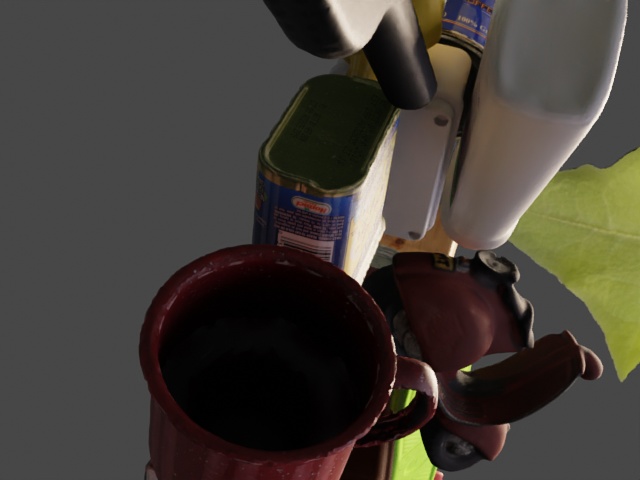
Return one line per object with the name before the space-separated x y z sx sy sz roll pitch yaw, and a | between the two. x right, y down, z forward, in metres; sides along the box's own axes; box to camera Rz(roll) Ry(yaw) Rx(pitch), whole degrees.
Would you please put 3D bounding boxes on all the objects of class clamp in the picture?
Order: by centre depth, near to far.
clamp | 0.016 -0.113 0.421 0.209 0.036 0.164 -49 138 -61

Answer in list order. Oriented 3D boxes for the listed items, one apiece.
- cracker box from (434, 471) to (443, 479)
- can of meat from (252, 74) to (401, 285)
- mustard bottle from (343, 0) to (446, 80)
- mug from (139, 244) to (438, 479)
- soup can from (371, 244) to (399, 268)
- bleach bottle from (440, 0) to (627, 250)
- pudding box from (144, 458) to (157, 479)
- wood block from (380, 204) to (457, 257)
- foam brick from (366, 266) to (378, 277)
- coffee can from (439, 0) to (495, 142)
cracker box | 0.033 0.292 1.080 0.214 0.072 0.164 164 -54 -72
can of meat | 0.002 -0.023 0.531 0.102 0.057 0.084 -64 166 -48
mustard bottle | 0.052 -0.162 0.576 0.096 0.058 0.191 94 13 -77
mug | -0.013 0.062 0.415 0.082 0.117 0.093 105 -18 -51
soup can | 0.036 0.061 0.893 0.068 0.068 0.102 -56 161 -64
bleach bottle | 0.114 -0.062 0.657 0.251 0.068 0.102 98 8 -71
pudding box | -0.055 0.124 0.512 0.090 0.039 0.114 -61 167 -56
wood block | 0.063 0.067 1.009 0.090 0.091 0.206 89 19 -64
foam brick | 0.015 0.057 0.795 0.078 0.051 0.053 -63 167 -51
coffee can | 0.098 -0.154 0.747 0.103 0.103 0.140 95 14 -55
